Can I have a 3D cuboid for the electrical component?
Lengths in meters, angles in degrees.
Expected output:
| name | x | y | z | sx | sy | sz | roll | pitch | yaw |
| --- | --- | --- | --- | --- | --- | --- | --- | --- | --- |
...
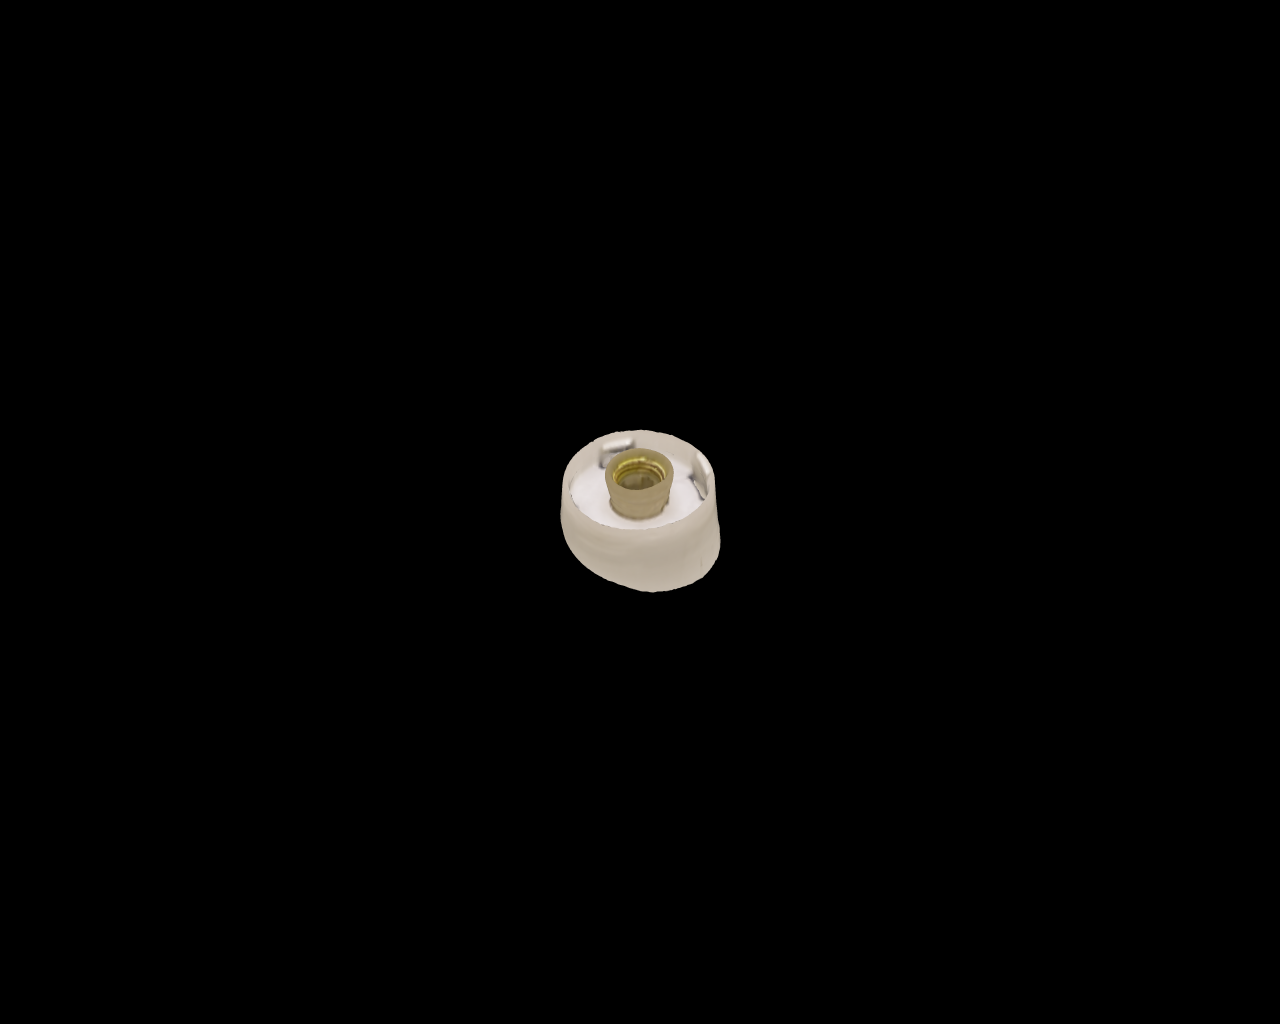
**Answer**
| name | x | y | z | sx | sy | sz | roll | pitch | yaw |
| --- | --- | --- | --- | --- | --- | --- | --- | --- | --- |
| electrical component | 0.001 | -0.003 | 0.650 | 0.099 | 0.064 | 0.099 | 0 | 44 | 0 |
